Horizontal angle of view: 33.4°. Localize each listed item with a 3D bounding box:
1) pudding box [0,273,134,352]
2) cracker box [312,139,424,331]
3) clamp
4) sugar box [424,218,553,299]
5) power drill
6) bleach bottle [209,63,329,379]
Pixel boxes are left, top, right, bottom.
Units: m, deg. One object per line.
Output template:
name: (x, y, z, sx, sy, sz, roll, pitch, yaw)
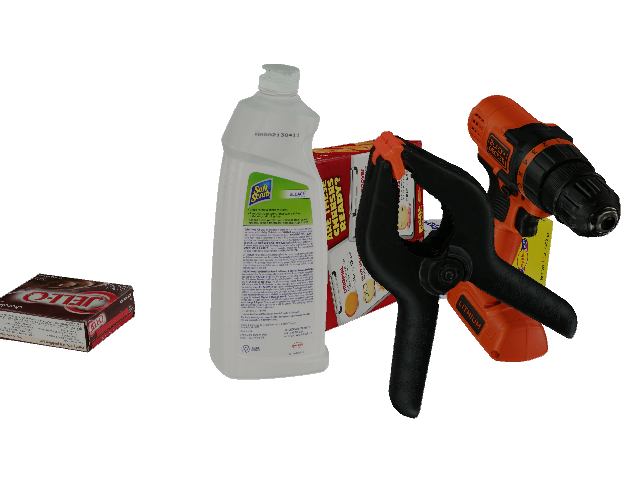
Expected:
pudding box: (-0.252, 0.069, 1.041, 0.114, 0.039, 0.090, 4, 19, 20)
cracker box: (0.026, -0.011, 1.069, 0.072, 0.164, 0.213, 5, 12, 35)
clamp: (0.062, 0.022, 0.607, 0.120, 0.171, 0.039, -37, 22, -2)
sugar box: (0.194, 0.019, 1.301, 0.176, 0.093, 0.048, -6, 21, -22)
power drill: (0.161, 0.000, 0.839, 0.057, 0.188, 0.184, -3, 32, -18)
bleach bottle: (-0.034, -0.015, 0.858, 0.102, 0.251, 0.068, -3, 21, -23)
